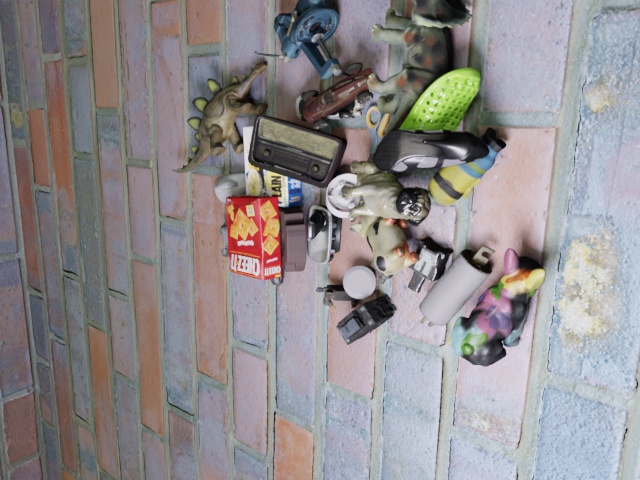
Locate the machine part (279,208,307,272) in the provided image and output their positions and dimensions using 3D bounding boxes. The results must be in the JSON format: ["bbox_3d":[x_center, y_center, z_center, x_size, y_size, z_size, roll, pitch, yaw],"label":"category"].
[{"bbox_3d":[-0.077,-0.001,1.409,0.179,0.056,0.179,177,90,-76],"label":"machine part"}]

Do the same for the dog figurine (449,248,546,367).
[{"bbox_3d":[0.358,0.127,1.060,0.109,0.191,0.219,40,137,34],"label":"dog figurine"}]

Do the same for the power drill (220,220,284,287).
[{"bbox_3d":[-0.195,0.017,1.553,0.207,0.086,0.231,2,99,43],"label":"power drill"}]

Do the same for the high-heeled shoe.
[{"bbox_3d":[0.219,-0.177,1.094,0.249,0.145,0.086,-176,90,-67],"label":"high-heeled shoe"}]

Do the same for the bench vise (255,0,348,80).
[{"bbox_3d":[-0.024,-0.470,1.285,0.223,0.129,0.241,-44,67,40],"label":"bench vise"}]

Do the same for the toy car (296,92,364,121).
[{"bbox_3d":[0.023,-0.330,1.314,0.202,0.056,0.073,5,100,37],"label":"toy car"}]

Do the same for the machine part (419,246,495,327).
[{"bbox_3d":[0.292,0.105,1.167,0.079,0.079,0.243,46,126,23],"label":"machine part"}]

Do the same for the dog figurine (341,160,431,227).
[{"bbox_3d":[0.164,-0.110,1.181,0.191,0.121,0.172,5,59,26],"label":"dog figurine"}]

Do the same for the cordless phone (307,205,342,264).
[{"bbox_3d":[-0.003,-0.003,1.313,0.089,0.184,0.146,7,105,9],"label":"cordless phone"}]

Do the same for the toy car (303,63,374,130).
[{"bbox_3d":[0.038,-0.330,1.235,0.202,0.053,0.089,-21,82,39],"label":"toy car"}]

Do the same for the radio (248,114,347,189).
[{"bbox_3d":[-0.060,-0.219,1.334,0.230,0.073,0.131,19,105,11],"label":"radio"}]

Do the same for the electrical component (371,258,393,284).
[{"bbox_3d":[0.155,0.060,1.308,0.063,0.021,0.094,38,122,28],"label":"electrical component"}]

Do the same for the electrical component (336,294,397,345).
[{"bbox_3d":[0.107,0.196,1.304,0.058,0.134,0.115,55,129,18],"label":"electrical component"}]

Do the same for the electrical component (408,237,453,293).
[{"bbox_3d":[0.243,0.061,1.218,0.075,0.048,0.119,30,117,32],"label":"electrical component"}]

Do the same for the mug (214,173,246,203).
[{"bbox_3d":[-0.246,-0.159,1.546,0.107,0.109,0.080,-16,84,27],"label":"mug"}]

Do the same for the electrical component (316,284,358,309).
[{"bbox_3d":[0.049,0.145,1.370,0.078,0.102,0.045,22,107,59],"label":"electrical component"}]

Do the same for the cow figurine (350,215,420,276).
[{"bbox_3d":[0.143,-0.006,1.245,0.127,0.085,0.195,-40,48,33],"label":"cow figurine"}]

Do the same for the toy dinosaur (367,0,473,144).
[{"bbox_3d":[0.207,-0.364,1.120,0.192,0.131,0.404,12,116,28],"label":"toy dinosaur"}]

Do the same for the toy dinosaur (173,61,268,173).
[{"bbox_3d":[-0.295,-0.331,1.552,0.471,0.105,0.199,-49,60,25],"label":"toy dinosaur"}]

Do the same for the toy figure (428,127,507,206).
[{"bbox_3d":[0.295,-0.147,1.104,0.180,0.089,0.082,-48,63,38],"label":"toy figure"}]
